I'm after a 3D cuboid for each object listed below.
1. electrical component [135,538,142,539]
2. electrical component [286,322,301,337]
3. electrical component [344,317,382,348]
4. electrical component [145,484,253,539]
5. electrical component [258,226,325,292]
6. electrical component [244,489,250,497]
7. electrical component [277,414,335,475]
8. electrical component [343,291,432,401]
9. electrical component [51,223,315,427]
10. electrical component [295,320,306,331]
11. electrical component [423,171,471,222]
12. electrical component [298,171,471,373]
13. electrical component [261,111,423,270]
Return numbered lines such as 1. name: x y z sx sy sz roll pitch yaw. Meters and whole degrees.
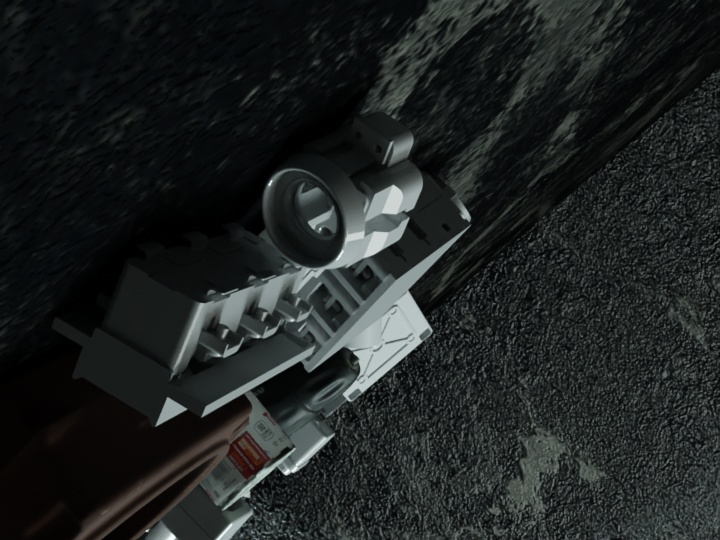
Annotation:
1. electrical component: -0.151 0.204 0.610 0.076 0.047 0.083 -34 171 -42
2. electrical component: -0.075 0.044 0.683 0.057 0.058 0.078 -39 174 8
3. electrical component: -0.003 0.021 0.908 0.043 0.043 0.081 -29 124 -60
4. electrical component: -0.135 0.172 0.762 0.075 0.083 0.047 -48 169 7
5. electrical component: -0.043 -0.005 0.595 0.055 0.048 0.066 -47 174 -8
6. electrical component: -0.138 0.190 1.105 0.061 0.096 0.062 -42 174 1
7. electrical component: -0.083 0.147 1.087 0.056 0.108 0.108 -43 173 -2
8. electrical component: 0.000 0.053 0.999 0.109 0.056 0.108 -40 147 -4
9. electrical component: -0.073 0.020 0.505 0.063 0.079 0.121 -66 166 16
10. electrical component: -0.076 0.051 0.780 0.055 0.048 0.066 -45 177 -33
11. electrical component: 0.051 -0.040 0.865 0.056 0.050 0.089 -40 173 -5
12. electrical component: 0.000 0.000 0.794 0.089 0.061 0.150 -35 171 -39
13. electrical component: -0.011 -0.034 0.524 0.057 0.058 0.078 -31 151 -48
